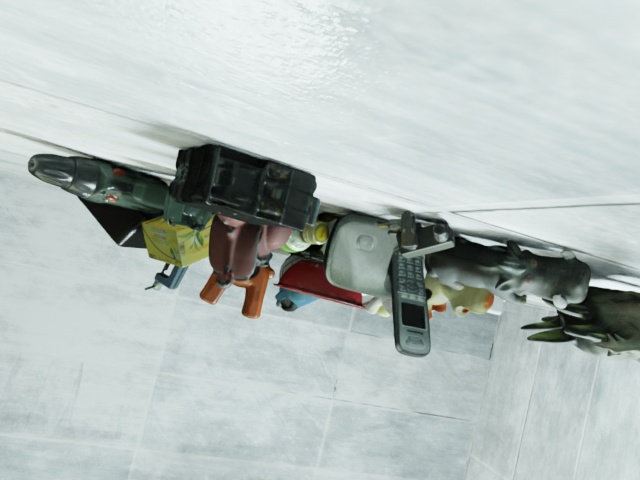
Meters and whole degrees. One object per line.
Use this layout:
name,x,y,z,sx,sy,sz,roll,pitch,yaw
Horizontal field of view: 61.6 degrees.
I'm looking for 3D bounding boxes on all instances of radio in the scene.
radio,-0.359,-0.054,1.024,0.131,0.073,0.229,48,177,2

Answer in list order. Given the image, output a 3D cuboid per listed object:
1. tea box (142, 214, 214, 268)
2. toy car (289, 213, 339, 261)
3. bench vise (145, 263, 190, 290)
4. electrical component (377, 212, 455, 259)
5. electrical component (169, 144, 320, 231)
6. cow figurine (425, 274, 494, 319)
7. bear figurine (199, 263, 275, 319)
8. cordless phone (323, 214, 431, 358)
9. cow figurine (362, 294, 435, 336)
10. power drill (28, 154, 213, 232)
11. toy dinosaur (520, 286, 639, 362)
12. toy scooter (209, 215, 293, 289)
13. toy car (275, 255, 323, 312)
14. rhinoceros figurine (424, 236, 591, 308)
tea box,-0.205,-0.018,0.929,0.098,0.068,0.169,10,-157,36
toy car,-0.002,-0.003,0.877,0.056,0.073,0.202,14,177,-19
bench vise,-0.299,0.017,1.208,0.224,0.240,0.129,29,-177,12
electrical component,0.115,-0.007,0.631,0.078,0.045,0.102,-18,168,20
electrical component,-0.069,-0.047,0.530,0.134,0.058,0.115,16,178,-30
cow figurine,0.173,0.051,0.808,0.085,0.127,0.195,-16,-144,-43
bear figurine,-0.164,0.059,1.013,0.120,0.132,0.196,24,174,-21
cordless phone,0.077,0.064,0.708,0.146,0.184,0.088,14,141,-18
cow figurine,0.124,0.093,0.941,0.168,0.098,0.068,41,-161,32
power drill,-0.278,-0.071,0.803,0.208,0.086,0.232,8,177,25
toy dinosaur,0.379,0.111,0.714,0.199,0.105,0.471,4,177,14
toy scooter,-0.089,-0.004,0.677,0.075,0.135,0.183,11,177,17
toy car,-0.023,0.067,1.047,0.162,0.103,0.109,-25,-178,23
rhinoceros figurine,0.224,0.033,0.652,0.191,0.073,0.112,12,169,35
